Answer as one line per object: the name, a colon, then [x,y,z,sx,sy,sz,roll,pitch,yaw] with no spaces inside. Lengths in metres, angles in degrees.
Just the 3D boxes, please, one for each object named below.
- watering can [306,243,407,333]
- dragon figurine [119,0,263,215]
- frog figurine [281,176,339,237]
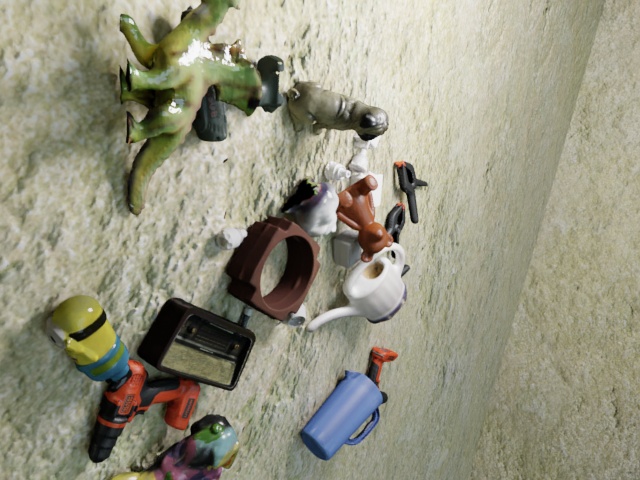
watering can: [0.123,0.161,1.440,0.105,0.350,0.220,35,-13,47]
dragon figurine: [-0.201,-0.233,0.841,0.244,0.401,0.124,-10,39,-29]
frog figurine: [0.004,-0.061,1.216,0.122,0.140,0.157,-12,-44,34]
